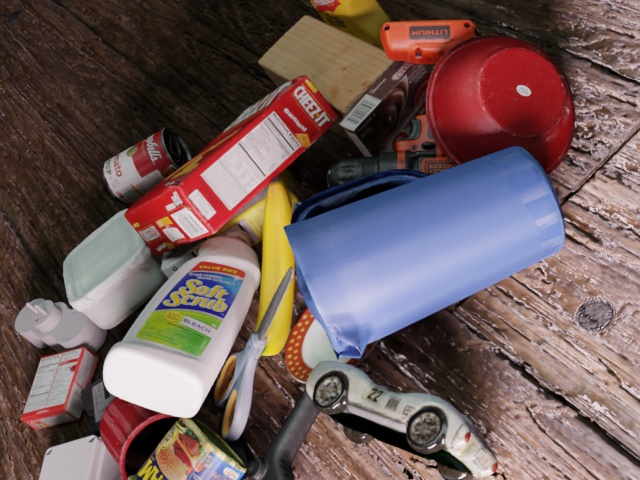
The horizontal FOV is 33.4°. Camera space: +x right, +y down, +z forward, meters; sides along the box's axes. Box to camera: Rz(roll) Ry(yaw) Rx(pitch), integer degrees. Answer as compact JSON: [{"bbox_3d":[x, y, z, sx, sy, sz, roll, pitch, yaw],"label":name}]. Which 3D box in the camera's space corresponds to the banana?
[{"bbox_3d":[-0.045,0.039,1.113,0.037,0.069,0.198,2,66,3],"label":"banana"}]

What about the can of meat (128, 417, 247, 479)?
[{"bbox_3d":[-0.123,0.221,1.003,0.084,0.057,0.102,-52,31,-5],"label":"can of meat"}]

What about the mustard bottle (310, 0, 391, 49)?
[{"bbox_3d":[0.018,-0.312,1.322,0.058,0.191,0.096,-50,40,-12],"label":"mustard bottle"}]

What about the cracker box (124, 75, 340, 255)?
[{"bbox_3d":[-0.102,-0.083,1.199,0.213,0.072,0.164,-45,14,-28],"label":"cracker box"}]

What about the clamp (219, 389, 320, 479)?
[{"bbox_3d":[-0.047,0.215,1.003,0.120,0.039,0.171,-33,38,24],"label":"clamp"}]

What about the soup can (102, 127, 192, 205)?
[{"bbox_3d":[-0.229,-0.097,1.420,0.102,0.068,0.068,-26,41,19],"label":"soup can"}]

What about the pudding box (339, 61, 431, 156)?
[{"bbox_3d":[0.087,-0.136,1.183,0.113,0.090,0.039,-46,38,-5],"label":"pudding box"}]

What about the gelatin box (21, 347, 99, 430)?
[{"bbox_3d":[-0.305,0.174,1.257,0.073,0.030,0.089,-16,45,29],"label":"gelatin box"}]

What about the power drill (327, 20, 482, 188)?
[{"bbox_3d":[0.099,-0.131,1.108,0.184,0.057,0.187,0,80,6],"label":"power drill"}]

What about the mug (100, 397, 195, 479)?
[{"bbox_3d":[-0.175,0.211,1.083,0.082,0.093,0.117,31,111,55],"label":"mug"}]

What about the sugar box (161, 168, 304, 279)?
[{"bbox_3d":[-0.102,-0.015,1.242,0.176,0.048,0.093,-36,20,9],"label":"sugar box"}]

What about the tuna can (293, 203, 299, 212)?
[{"bbox_3d":[-0.007,0.001,1.132,0.034,0.086,0.086,-6,45,2],"label":"tuna can"}]

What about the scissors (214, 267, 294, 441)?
[{"bbox_3d":[-0.062,0.117,0.999,0.202,0.016,0.096,125,149,-48],"label":"scissors"}]

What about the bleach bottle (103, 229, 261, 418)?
[{"bbox_3d":[-0.127,0.067,1.092,0.102,0.068,0.250,19,37,3],"label":"bleach bottle"}]

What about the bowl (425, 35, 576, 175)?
[{"bbox_3d":[0.188,-0.136,1.049,0.162,0.162,0.055,-56,4,-18],"label":"bowl"}]

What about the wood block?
[{"bbox_3d":[0.026,-0.187,1.280,0.090,0.090,0.206,-45,39,-6],"label":"wood block"}]

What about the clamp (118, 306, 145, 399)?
[{"bbox_3d":[-0.178,0.107,1.158,0.165,0.036,0.209,-16,17,33],"label":"clamp"}]

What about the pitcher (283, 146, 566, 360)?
[{"bbox_3d":[0.092,-0.002,0.994,0.243,0.149,0.145,-23,2,-2],"label":"pitcher"}]
